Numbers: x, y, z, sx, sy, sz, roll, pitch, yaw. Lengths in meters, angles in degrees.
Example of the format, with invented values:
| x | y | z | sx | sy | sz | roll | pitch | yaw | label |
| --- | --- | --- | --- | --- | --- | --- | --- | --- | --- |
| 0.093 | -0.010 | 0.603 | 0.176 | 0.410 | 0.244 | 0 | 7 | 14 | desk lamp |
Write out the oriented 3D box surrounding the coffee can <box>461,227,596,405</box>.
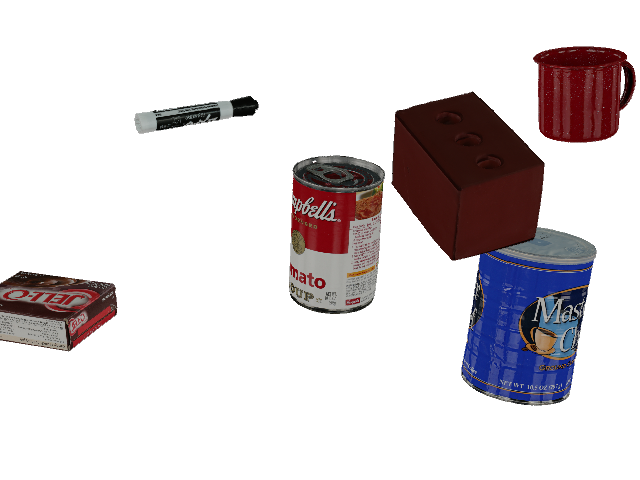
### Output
| x | y | z | sx | sy | sz | roll | pitch | yaw | label |
| --- | --- | --- | --- | --- | --- | --- | --- | --- | --- |
| 0.190 | 0.066 | 0.983 | 0.103 | 0.140 | 0.103 | 6 | 16 | -2 | coffee can |

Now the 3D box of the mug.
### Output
| x | y | z | sx | sy | sz | roll | pitch | yaw | label |
| --- | --- | --- | --- | --- | --- | --- | --- | --- | --- |
| 0.277 | -0.153 | 1.106 | 0.117 | 0.081 | 0.093 | -15 | 24 | -25 | mug |

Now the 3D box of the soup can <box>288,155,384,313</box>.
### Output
| x | y | z | sx | sy | sz | roll | pitch | yaw | label |
| --- | --- | --- | --- | --- | --- | --- | --- | --- | --- |
| 0.011 | -0.005 | 0.801 | 0.068 | 0.102 | 0.068 | 2 | 24 | -1 | soup can |

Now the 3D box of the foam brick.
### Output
| x | y | z | sx | sy | sz | roll | pitch | yaw | label |
| --- | --- | --- | --- | --- | --- | --- | --- | --- | --- |
| 0.079 | -0.036 | 0.587 | 0.053 | 0.051 | 0.078 | -16 | 43 | -18 | foam brick |

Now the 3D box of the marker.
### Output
| x | y | z | sx | sy | sz | roll | pitch | yaw | label |
| --- | --- | --- | --- | --- | --- | --- | --- | --- | --- |
| -0.115 | -0.119 | 1.004 | 0.120 | 0.020 | 0.020 | -13 | 6 | -25 | marker |

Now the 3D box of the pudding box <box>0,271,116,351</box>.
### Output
| x | y | z | sx | sy | sz | roll | pitch | yaw | label |
| --- | --- | --- | --- | --- | --- | --- | --- | --- | --- |
| -0.266 | 0.067 | 1.027 | 0.114 | 0.039 | 0.090 | 4 | 20 | 19 | pudding box |
